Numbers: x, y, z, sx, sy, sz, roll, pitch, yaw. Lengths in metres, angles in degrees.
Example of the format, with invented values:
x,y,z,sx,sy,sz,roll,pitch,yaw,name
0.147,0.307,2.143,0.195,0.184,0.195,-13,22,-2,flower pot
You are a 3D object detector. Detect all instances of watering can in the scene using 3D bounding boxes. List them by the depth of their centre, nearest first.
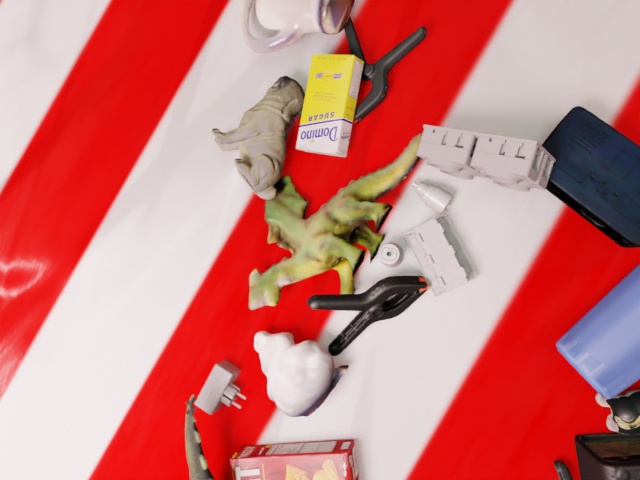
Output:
x,y,z,sx,sy,sz,roll,pitch,yaw,name
-0.030,-0.503,0.965,0.225,0.103,0.350,15,81,23,watering can

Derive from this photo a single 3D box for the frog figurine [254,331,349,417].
x,y,z,sx,sy,sz,roll,pitch,yaw,name
-0.052,0.217,0.884,0.160,0.125,0.135,40,125,3,frog figurine

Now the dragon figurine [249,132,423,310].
x,y,z,sx,sy,sz,roll,pitch,yaw,name
0.003,-0.046,0.919,0.244,0.120,0.413,25,81,21,dragon figurine
